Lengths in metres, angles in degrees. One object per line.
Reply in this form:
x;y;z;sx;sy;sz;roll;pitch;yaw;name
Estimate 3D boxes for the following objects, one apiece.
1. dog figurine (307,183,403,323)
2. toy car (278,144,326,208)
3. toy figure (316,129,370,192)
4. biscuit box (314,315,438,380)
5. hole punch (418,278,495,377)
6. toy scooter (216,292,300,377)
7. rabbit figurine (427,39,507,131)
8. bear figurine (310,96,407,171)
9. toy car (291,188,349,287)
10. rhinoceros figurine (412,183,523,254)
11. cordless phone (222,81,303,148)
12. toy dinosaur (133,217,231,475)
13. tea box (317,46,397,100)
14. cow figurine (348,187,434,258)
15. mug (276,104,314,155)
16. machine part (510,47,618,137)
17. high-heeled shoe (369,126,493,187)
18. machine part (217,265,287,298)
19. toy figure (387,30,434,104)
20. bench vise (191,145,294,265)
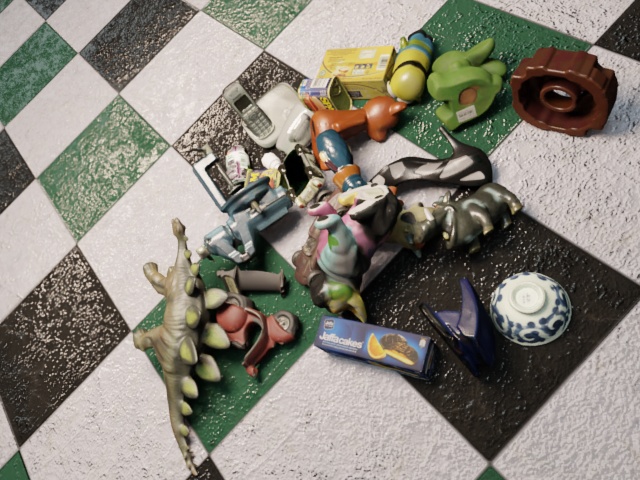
0.063;0.031;0.926;0.192;0.219;0.109;-20;26;-9;dog figurine
-0.036;-0.131;1.084;0.073;0.056;0.202;-49;31;18;toy car
0.045;-0.137;1.015;0.064;0.057;0.154;-27;75;0;toy figure
0.092;0.180;0.919;0.203;0.059;0.063;7;68;29;biscuit box
0.230;0.136;0.837;0.092;0.142;0.116;-33;43;2;hole punch
-0.136;0.182;1.025;0.184;0.075;0.135;16;74;27;toy scooter
0.279;-0.329;1.059;0.159;0.121;0.170;-29;41;19;rabbit figurine
0.081;-0.226;1.119;0.196;0.131;0.120;-10;19;-11;bear figurine
-0.002;-0.003;1.012;0.089;0.053;0.202;56;130;50;toy car
0.248;-0.041;0.910;0.190;0.073;0.112;-26;67;-16;rhinoceros figurine
-0.127;-0.310;1.205;0.146;0.184;0.089;-39;51;4;cordless phone
-0.264;0.191;1.024;0.199;0.105;0.471;0;90;44;toy dinosaur
0.086;-0.371;1.202;0.170;0.068;0.098;9;69;30;tea box
0.124;-0.029;0.998;0.195;0.085;0.127;-7;58;22;cow figurine
-0.048;-0.233;1.180;0.081;0.109;0.107;32;95;-7;mug
0.416;-0.252;0.919;0.180;0.179;0.056;23;75;33;machine part
0.199;-0.104;1.027;0.249;0.086;0.145;-38;84;25;high-heeled shoe
-0.133;0.087;1.076;0.139;0.084;0.039;-2;40;16;machine part
0.193;-0.369;1.129;0.082;0.089;0.180;17;66;9;toy figure
-0.184;-0.076;1.078;0.224;0.129;0.240;-35;89;5;bench vise
